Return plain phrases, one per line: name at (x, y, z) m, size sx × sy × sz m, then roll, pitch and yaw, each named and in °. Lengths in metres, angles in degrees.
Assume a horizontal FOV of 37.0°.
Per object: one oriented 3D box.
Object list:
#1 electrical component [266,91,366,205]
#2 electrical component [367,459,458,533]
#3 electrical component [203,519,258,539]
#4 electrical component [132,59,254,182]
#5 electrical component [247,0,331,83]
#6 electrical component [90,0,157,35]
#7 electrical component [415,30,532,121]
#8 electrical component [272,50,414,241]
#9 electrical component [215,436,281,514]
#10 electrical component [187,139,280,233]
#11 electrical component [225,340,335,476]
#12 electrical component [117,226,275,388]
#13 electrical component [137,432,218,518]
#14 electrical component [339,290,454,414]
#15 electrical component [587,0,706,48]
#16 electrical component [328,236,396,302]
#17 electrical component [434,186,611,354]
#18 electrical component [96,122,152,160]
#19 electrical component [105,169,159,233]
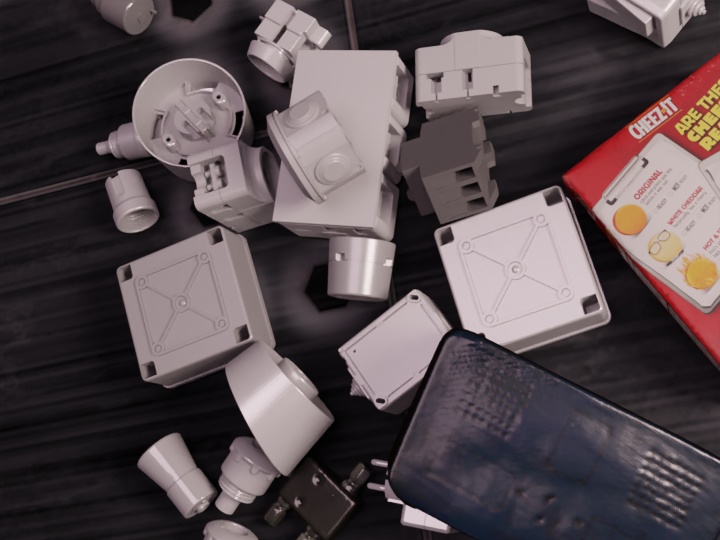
electrical component at (-0.035, -0.096, 0.839) m, size 0.051 × 0.080 × 0.080 m, roll -30°, pitch 71°, yaw 4°
electrical component at (0.043, 0.166, 0.842) m, size 0.077 × 0.047 × 0.065 m, roll 7°, pitch 81°, yaw 20°
electrical component at (-0.113, 0.239, 0.880) m, size 0.048 × 0.048 × 0.062 m, roll 25°, pitch 94°, yaw 21°
electrical component at (-0.145, -0.130, 0.955) m, size 0.099 × 0.064 × 0.099 m, roll -5°, pitch 67°, yaw 11°
electrical component at (-0.067, -0.199, 0.950) m, size 0.066 × 0.048 × 0.055 m, roll 32°, pitch 82°, yaw 21°
electrical component at (-0.233, -0.255, 1.027) m, size 0.078 × 0.040 × 0.040 m, roll 32°, pitch 90°, yaw 22°
electrical component at (0.094, -0.162, 0.893) m, size 0.089 × 0.050 × 0.055 m, roll -4°, pitch 78°, yaw 18°
electrical component at (-0.012, -0.104, 0.909) m, size 0.089 × 0.062 × 0.150 m, roll 4°, pitch 80°, yaw 19°
electrical component at (-0.096, 0.172, 0.889) m, size 0.048 × 0.048 × 0.062 m, roll 37°, pitch 99°, yaw 21°
electrical component at (-0.099, -0.071, 0.917) m, size 0.056 × 0.089 × 0.050 m, roll -16°, pitch 74°, yaw 15°
electrical component at (-0.069, 0.107, 0.866) m, size 0.064 × 0.099 × 0.099 m, roll -43°, pitch 69°, yaw -1°
electrical component at (-0.141, 0.033, 0.926) m, size 0.109 × 0.056 × 0.108 m, roll -21°, pitch 73°, yaw 13°
electrical component at (-0.151, 0.176, 0.908) m, size 0.044 × 0.044 × 0.065 m, roll -44°, pitch 74°, yaw 5°
electrical component at (0.033, 0.071, 0.858) m, size 0.096 × 0.061 × 0.061 m, roll -39°, pitch 69°, yaw 7°
electrical component at (0.228, -0.221, 0.855) m, size 0.096 × 0.062 × 0.061 m, roll 40°, pitch 93°, yaw 21°
electrical component at (0.000, 0.000, 0.888) m, size 0.055 × 0.055 × 0.047 m, roll 3°, pitch 83°, yaw 19°
electrical component at (0.127, 0.005, 0.844) m, size 0.109 × 0.056 × 0.108 m, roll -20°, pitch 73°, yaw 13°
electrical component at (-0.215, -0.118, 0.995) m, size 0.061 × 0.035 × 0.035 m, roll -10°, pitch 75°, yaw 18°
electrical component at (-0.209, -0.063, 0.979) m, size 0.040 × 0.040 × 0.046 m, roll -30°, pitch 65°, yaw 10°
